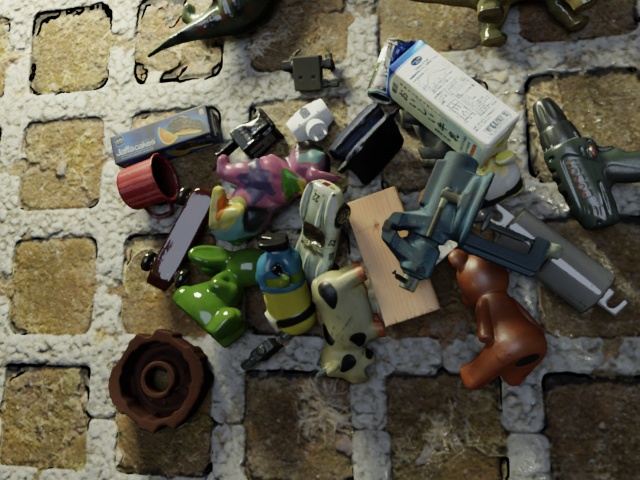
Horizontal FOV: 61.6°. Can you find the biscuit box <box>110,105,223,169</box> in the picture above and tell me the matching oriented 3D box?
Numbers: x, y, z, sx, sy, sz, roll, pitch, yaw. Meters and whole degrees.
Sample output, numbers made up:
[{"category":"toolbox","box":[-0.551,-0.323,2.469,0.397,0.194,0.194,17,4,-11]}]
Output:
[{"category":"biscuit box","box":[-0.292,-0.190,1.021,0.203,0.059,0.063,-16,79,10]}]

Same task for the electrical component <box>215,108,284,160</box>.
[{"category":"electrical component","box":[-0.131,-0.177,0.976,0.119,0.074,0.048,-40,75,0]}]

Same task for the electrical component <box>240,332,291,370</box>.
[{"category":"electrical component","box":[-0.091,0.187,0.917,0.094,0.063,0.021,-40,75,3]}]

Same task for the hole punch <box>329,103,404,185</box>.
[{"category":"hole punch","box":[0.070,-0.172,0.915,0.142,0.115,0.092,-45,67,3]}]

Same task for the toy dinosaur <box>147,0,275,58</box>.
[{"category":"toy dinosaur","box":[-0.145,-0.472,1.009,0.192,0.131,0.404,33,96,15]}]

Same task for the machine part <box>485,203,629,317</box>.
[{"category":"machine part","box":[0.361,0.031,0.835,0.243,0.079,0.079,41,92,14]}]

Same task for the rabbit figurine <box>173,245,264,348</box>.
[{"category":"rabbit figurine","box":[-0.159,0.079,0.941,0.159,0.121,0.170,37,72,22]}]

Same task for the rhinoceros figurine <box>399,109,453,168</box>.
[{"category":"rhinoceros figurine","box":[0.192,-0.215,0.912,0.112,0.073,0.190,-18,78,11]}]

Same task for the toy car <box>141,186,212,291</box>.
[{"category":"toy car","box":[-0.251,-0.003,0.987,0.089,0.053,0.202,25,84,4]}]

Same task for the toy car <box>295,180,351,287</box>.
[{"category":"toy car","box":[-0.002,-0.003,0.887,0.074,0.056,0.201,33,128,32]}]

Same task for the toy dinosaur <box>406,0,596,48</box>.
[{"category":"toy dinosaur","box":[0.297,-0.437,0.912,0.472,0.105,0.198,-4,73,3]}]

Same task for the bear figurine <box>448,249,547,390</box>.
[{"category":"bear figurine","box":[0.260,0.115,0.838,0.131,0.120,0.196,-63,38,39]}]

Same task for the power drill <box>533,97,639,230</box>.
[{"category":"power drill","box":[0.463,-0.141,0.839,0.207,0.086,0.232,-12,81,6]}]

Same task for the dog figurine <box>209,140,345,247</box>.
[{"category":"dog figurine","box":[-0.070,-0.080,0.932,0.219,0.108,0.191,3,78,11]}]

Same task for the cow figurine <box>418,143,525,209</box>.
[{"category":"cow figurine","box":[0.248,-0.081,0.879,0.167,0.098,0.068,-29,32,9]}]

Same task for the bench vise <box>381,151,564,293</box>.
[{"category":"bench vise","box":[0.217,-0.005,0.771,0.241,0.128,0.223,23,77,15]}]

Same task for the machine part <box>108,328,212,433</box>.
[{"category":"machine part","box":[-0.281,0.247,0.954,0.179,0.056,0.179,-2,81,11]}]

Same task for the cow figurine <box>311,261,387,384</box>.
[{"category":"cow figurine","box":[0.038,0.143,0.868,0.127,0.085,0.194,-17,101,3]}]

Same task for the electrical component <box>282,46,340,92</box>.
[{"category":"electrical component","box":[-0.017,-0.314,0.990,0.102,0.045,0.078,-6,109,14]}]

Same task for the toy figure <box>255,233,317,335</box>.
[{"category":"toy figure","box":[-0.056,0.077,0.884,0.089,0.082,0.179,8,119,27]}]
